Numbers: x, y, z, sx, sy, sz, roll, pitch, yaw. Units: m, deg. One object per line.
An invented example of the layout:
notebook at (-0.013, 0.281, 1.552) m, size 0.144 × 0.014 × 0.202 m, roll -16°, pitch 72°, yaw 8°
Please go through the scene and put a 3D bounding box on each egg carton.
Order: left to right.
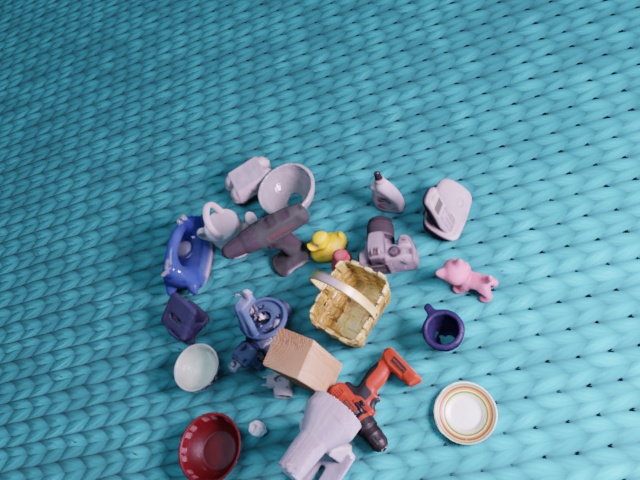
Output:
egg carton at (-0.199, -0.172, 1.656) m, size 0.150 × 0.070 × 0.107 m, roll -33°, pitch 58°, yaw 2°

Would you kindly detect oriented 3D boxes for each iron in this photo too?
iron at (-0.375, 0.019, 1.581) m, size 0.118 × 0.142 × 0.258 m, roll -4°, pitch 63°, yaw 19°

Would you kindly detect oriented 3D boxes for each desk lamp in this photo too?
desk lamp at (0.003, 0.432, 1.190) m, size 0.117 × 0.214 × 0.203 m, roll 27°, pitch 76°, yaw 29°

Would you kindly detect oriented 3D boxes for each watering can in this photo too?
watering can at (-0.251, -0.037, 1.532) m, size 0.173 × 0.194 × 0.100 m, roll -30°, pitch 58°, yaw 4°

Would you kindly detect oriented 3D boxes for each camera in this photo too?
camera at (0.164, 0.005, 1.413) m, size 0.143 × 0.101 × 0.137 m, roll -7°, pitch 62°, yaw 17°

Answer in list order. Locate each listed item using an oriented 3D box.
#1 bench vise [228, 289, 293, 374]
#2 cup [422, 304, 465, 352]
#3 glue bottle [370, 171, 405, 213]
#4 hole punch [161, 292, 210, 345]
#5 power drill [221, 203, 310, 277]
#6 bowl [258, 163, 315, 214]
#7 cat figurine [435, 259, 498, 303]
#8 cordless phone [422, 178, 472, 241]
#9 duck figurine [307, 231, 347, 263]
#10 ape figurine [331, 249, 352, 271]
bench vise at (-0.152, 0.214, 1.354) m, size 0.121 × 0.220 × 0.207 m, roll 5°, pitch 66°, yaw 23°
cup at (0.272, 0.202, 1.277) m, size 0.091 × 0.095 × 0.117 m, roll -34°, pitch 58°, yaw 2°
glue bottle at (0.160, -0.125, 1.438) m, size 0.078 × 0.173 × 0.037 m, roll 9°, pitch 68°, yaw 24°
hole punch at (-0.364, 0.208, 1.511) m, size 0.108 × 0.091 × 0.101 m, roll 32°, pitch 79°, yaw 30°
power drill at (-0.114, 0.010, 1.450) m, size 0.229 × 0.209 × 0.075 m, roll -37°, pitch 58°, yaw 0°
bowl at (-0.083, -0.125, 1.586) m, size 0.167 × 0.075 × 0.167 m, roll -8°, pitch 62°, yaw 16°
cat figurine at (0.333, 0.082, 1.302) m, size 0.127 × 0.118 × 0.067 m, roll 14°, pitch 70°, yaw 26°
cordless phone at (0.295, -0.094, 1.365) m, size 0.093 × 0.185 × 0.148 m, roll 13°, pitch 70°, yaw 26°
duck figurine at (0.014, 0.005, 1.477) m, size 0.104 × 0.086 × 0.077 m, roll -29°, pitch 58°, yaw 4°
ape figurine at (0.059, 0.053, 1.433) m, size 0.076 × 0.092 × 0.078 m, roll -13°, pitch 61°, yaw 14°
